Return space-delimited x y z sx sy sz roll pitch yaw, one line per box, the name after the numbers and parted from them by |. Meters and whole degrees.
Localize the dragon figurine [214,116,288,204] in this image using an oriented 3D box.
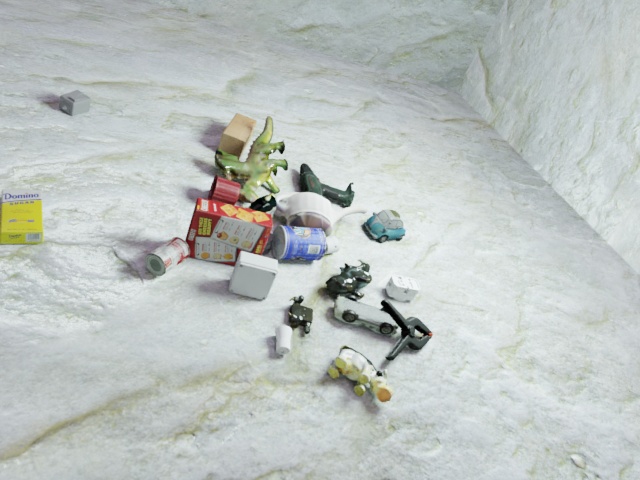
-0.251 -0.290 1.824 0.243 0.419 0.119 2 -34 -25 | dragon figurine

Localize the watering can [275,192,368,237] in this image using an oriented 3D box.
0.005 -0.088 1.745 0.347 0.102 0.229 9 34 -9 | watering can
